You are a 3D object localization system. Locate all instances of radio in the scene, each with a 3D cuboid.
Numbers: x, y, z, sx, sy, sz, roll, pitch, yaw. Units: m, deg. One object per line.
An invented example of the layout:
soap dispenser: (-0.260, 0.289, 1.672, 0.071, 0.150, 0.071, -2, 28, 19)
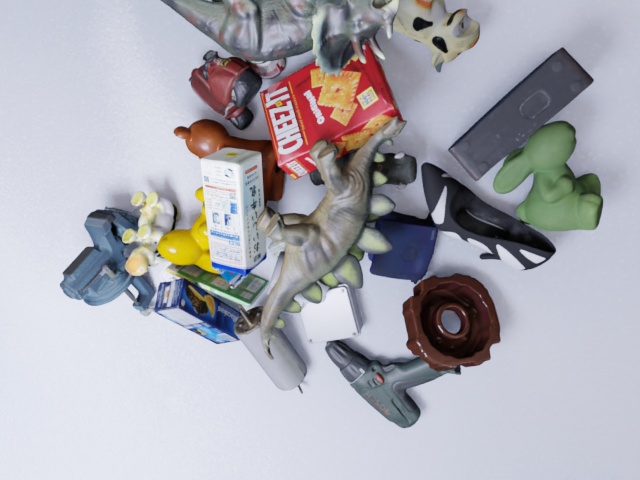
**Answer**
radio: (0.312, -0.196, 0.855, 0.073, 0.131, 0.229, 46, 109, 1)

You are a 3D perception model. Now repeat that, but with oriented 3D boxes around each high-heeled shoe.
high-heeled shoe: (0.280, -0.043, 0.902, 0.248, 0.086, 0.145, 49, 148, -18)

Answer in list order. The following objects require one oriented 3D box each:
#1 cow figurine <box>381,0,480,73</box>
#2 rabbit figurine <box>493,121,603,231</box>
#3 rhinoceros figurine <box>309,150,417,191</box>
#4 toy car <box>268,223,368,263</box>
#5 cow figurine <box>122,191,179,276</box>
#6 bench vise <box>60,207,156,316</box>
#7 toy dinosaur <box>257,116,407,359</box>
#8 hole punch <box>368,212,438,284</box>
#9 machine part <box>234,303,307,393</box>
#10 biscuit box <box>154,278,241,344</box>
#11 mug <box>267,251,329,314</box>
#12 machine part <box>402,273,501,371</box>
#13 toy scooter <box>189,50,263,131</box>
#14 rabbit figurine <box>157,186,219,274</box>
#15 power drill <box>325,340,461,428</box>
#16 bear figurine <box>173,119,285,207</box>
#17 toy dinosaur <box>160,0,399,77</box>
cow figurine: (0.164, -0.353, 0.865, 0.195, 0.127, 0.085, 29, 68, 19)
rabbit figurine: (0.372, -0.111, 0.874, 0.159, 0.121, 0.170, 0, 121, 35)
rhinoceros figurine: (0.076, -0.127, 0.940, 0.191, 0.112, 0.073, 4, 103, 20)
toy car: (-0.002, -0.003, 1.018, 0.202, 0.056, 0.073, -23, 98, 18)
cow figurine: (-0.326, -0.005, 1.046, 0.068, 0.098, 0.167, -2, 71, 27)
bench vise: (-0.401, 0.058, 1.085, 0.129, 0.224, 0.240, -3, 136, 25)
toy dinosaur: (0.000, 0.003, 0.879, 0.198, 0.105, 0.471, 32, 109, -20)
hole punch: (0.149, 0.013, 0.973, 0.116, 0.092, 0.142, 14, 103, 6)
machine part: (-0.095, 0.215, 1.061, 0.079, 0.079, 0.243, -22, 119, 18)
biscuit box: (-0.229, 0.142, 1.043, 0.059, 0.202, 0.063, -13, 58, 23)
mug: (-0.038, 0.086, 0.983, 0.107, 0.081, 0.109, 16, 96, 0)
machine part: (0.231, 0.145, 0.955, 0.179, 0.056, 0.179, 4, 70, -11)
toy scooter: (-0.172, -0.272, 0.935, 0.135, 0.184, 0.075, 42, 73, 0)
rabbit figurine: (-0.223, -0.010, 1.029, 0.173, 0.122, 0.162, -34, 133, -10)
power drill: (0.149, 0.241, 1.036, 0.207, 0.086, 0.232, -37, 94, 15)
bear figurine: (-0.167, -0.145, 0.989, 0.196, 0.120, 0.131, 14, 111, 11)
toy dinosaur: (-0.078, -0.337, 0.817, 0.405, 0.131, 0.192, -2, 108, 14)
